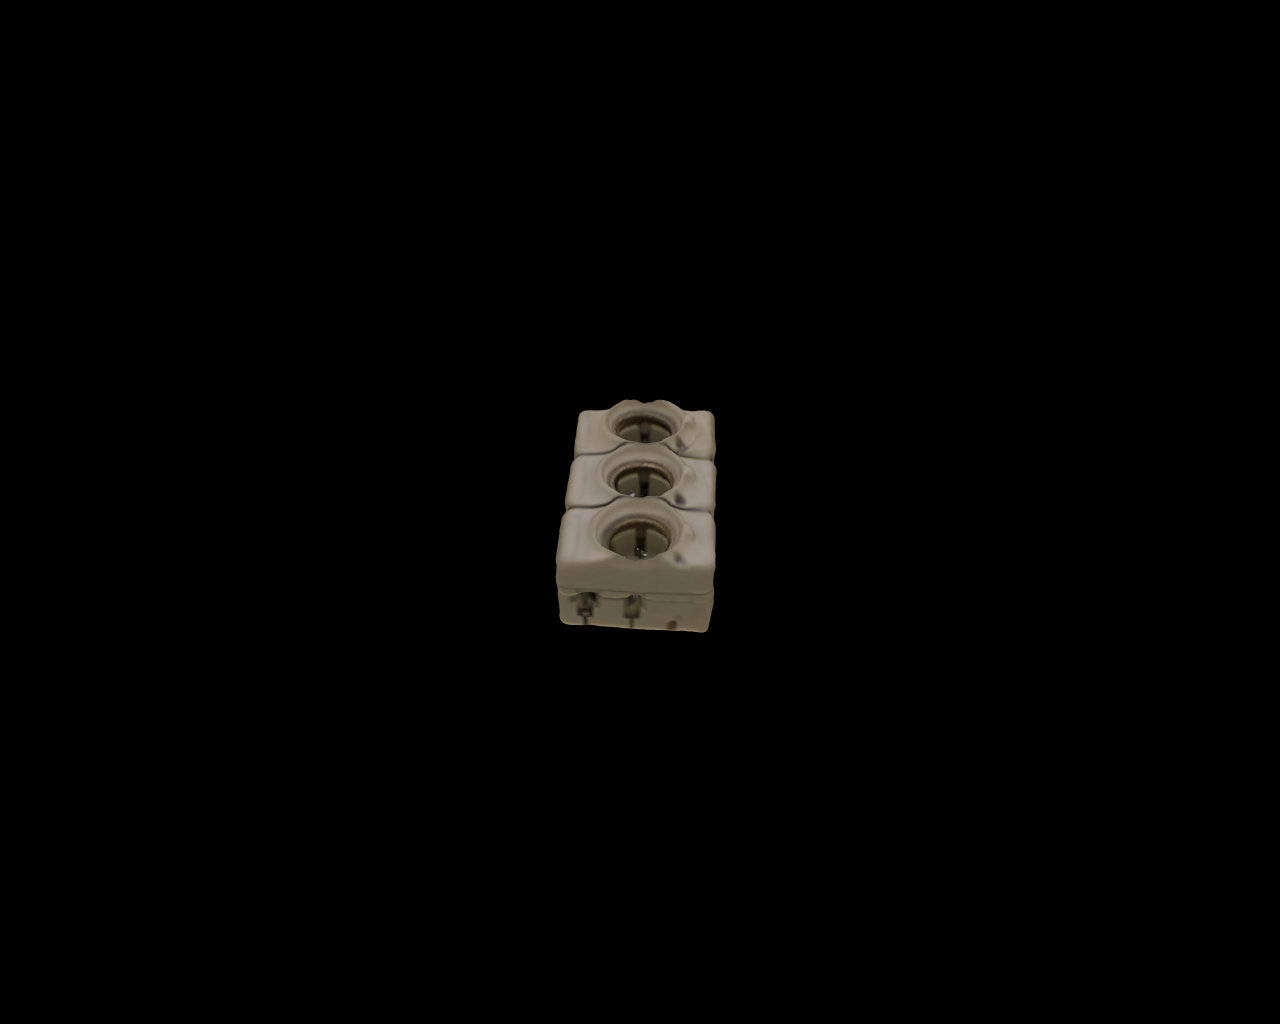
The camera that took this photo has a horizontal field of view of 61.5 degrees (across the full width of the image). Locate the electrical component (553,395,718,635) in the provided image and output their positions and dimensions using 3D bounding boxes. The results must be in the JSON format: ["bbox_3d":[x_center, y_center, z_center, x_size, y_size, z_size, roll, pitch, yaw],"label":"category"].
[{"bbox_3d":[0.001,-0.003,0.650,0.089,0.061,0.150,2,40,2],"label":"electrical component"}]
